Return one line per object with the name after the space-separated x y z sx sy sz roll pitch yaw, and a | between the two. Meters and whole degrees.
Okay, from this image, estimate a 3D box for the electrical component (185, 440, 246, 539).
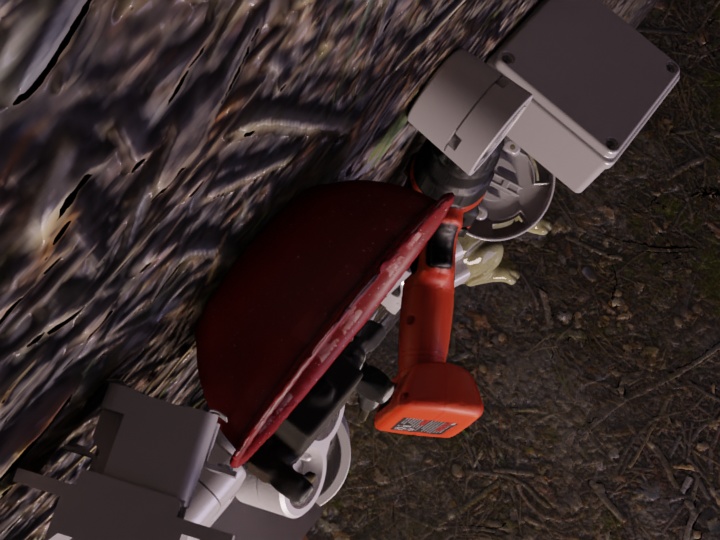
-0.110 0.134 0.636 0.059 0.054 0.095 -48 174 -27 | electrical component

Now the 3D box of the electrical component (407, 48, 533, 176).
0.059 -0.088 0.588 0.055 0.047 0.055 -51 175 -6 | electrical component

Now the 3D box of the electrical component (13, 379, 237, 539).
-0.082 0.078 0.405 0.042 0.081 0.063 113 -6 -73 | electrical component

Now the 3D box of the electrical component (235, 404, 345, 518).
-0.053 0.083 0.693 0.052 0.074 0.138 33 70 -59 | electrical component

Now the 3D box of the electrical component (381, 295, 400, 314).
0.034 -0.005 0.947 0.055 0.050 0.089 -50 175 -14 | electrical component

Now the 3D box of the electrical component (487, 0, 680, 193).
0.149 -0.129 0.753 0.108 0.109 0.056 -48 177 -29 | electrical component

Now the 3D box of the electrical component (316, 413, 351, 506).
-0.059 0.149 0.929 0.108 0.108 0.060 -52 -179 8 | electrical component

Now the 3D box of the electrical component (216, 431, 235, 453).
-0.095 0.121 0.733 0.055 0.045 0.045 -47 173 -39 | electrical component

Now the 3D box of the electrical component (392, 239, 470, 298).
0.043 -0.013 0.869 0.057 0.078 0.058 -28 168 -16 | electrical component

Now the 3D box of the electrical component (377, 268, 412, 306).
-0.007 0.000 0.601 0.047 0.055 0.055 -48 175 8 | electrical component

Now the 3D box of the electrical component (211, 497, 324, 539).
-0.123 0.206 0.746 0.186 0.105 0.060 -46 173 -47 | electrical component

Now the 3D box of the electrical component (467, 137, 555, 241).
0.106 -0.072 0.861 0.099 0.099 0.064 -51 -179 0 | electrical component
